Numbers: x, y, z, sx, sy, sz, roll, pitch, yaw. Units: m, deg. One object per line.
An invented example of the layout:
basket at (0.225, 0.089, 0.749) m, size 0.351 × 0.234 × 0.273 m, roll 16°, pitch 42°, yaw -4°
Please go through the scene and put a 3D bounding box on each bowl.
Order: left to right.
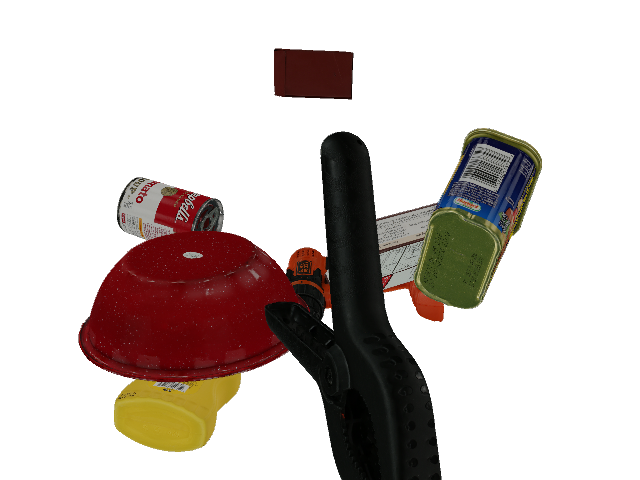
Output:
bowl at (-0.087, 0.035, 0.733) m, size 0.162 × 0.055 × 0.162 m, roll -2°, pitch 22°, yaw 1°

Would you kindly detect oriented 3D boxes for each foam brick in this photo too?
foam brick at (-0.008, -0.180, 1.157) m, size 0.078 × 0.051 × 0.053 m, roll 0°, pitch 11°, yaw -15°

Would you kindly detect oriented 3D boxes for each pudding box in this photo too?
pudding box at (0.070, 0.010, 1.025) m, size 0.113 × 0.039 × 0.090 m, roll -17°, pitch -27°, yaw -29°

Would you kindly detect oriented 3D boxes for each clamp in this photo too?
clamp at (0.021, 0.059, 0.555) m, size 0.036 × 0.165 × 0.210 m, roll -5°, pitch 46°, yaw -21°

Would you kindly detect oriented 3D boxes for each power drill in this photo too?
power drill at (0.047, 0.061, 1.242) m, size 0.187 × 0.057 × 0.184 m, roll -1°, pitch 28°, yaw 2°

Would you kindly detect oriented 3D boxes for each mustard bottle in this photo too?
mustard bottle at (-0.134, 0.144, 1.103) m, size 0.096 × 0.058 × 0.191 m, roll 9°, pitch 22°, yaw 10°

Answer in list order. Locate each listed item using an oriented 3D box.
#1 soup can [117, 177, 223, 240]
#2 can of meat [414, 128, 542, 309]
soup can at (-0.170, -0.028, 1.210) m, size 0.102 × 0.068 × 0.068 m, roll 17°, pitch 6°, yaw 21°
can of meat at (0.108, -0.012, 0.747) m, size 0.057 × 0.083 × 0.102 m, roll 23°, pitch -37°, yaw 12°
